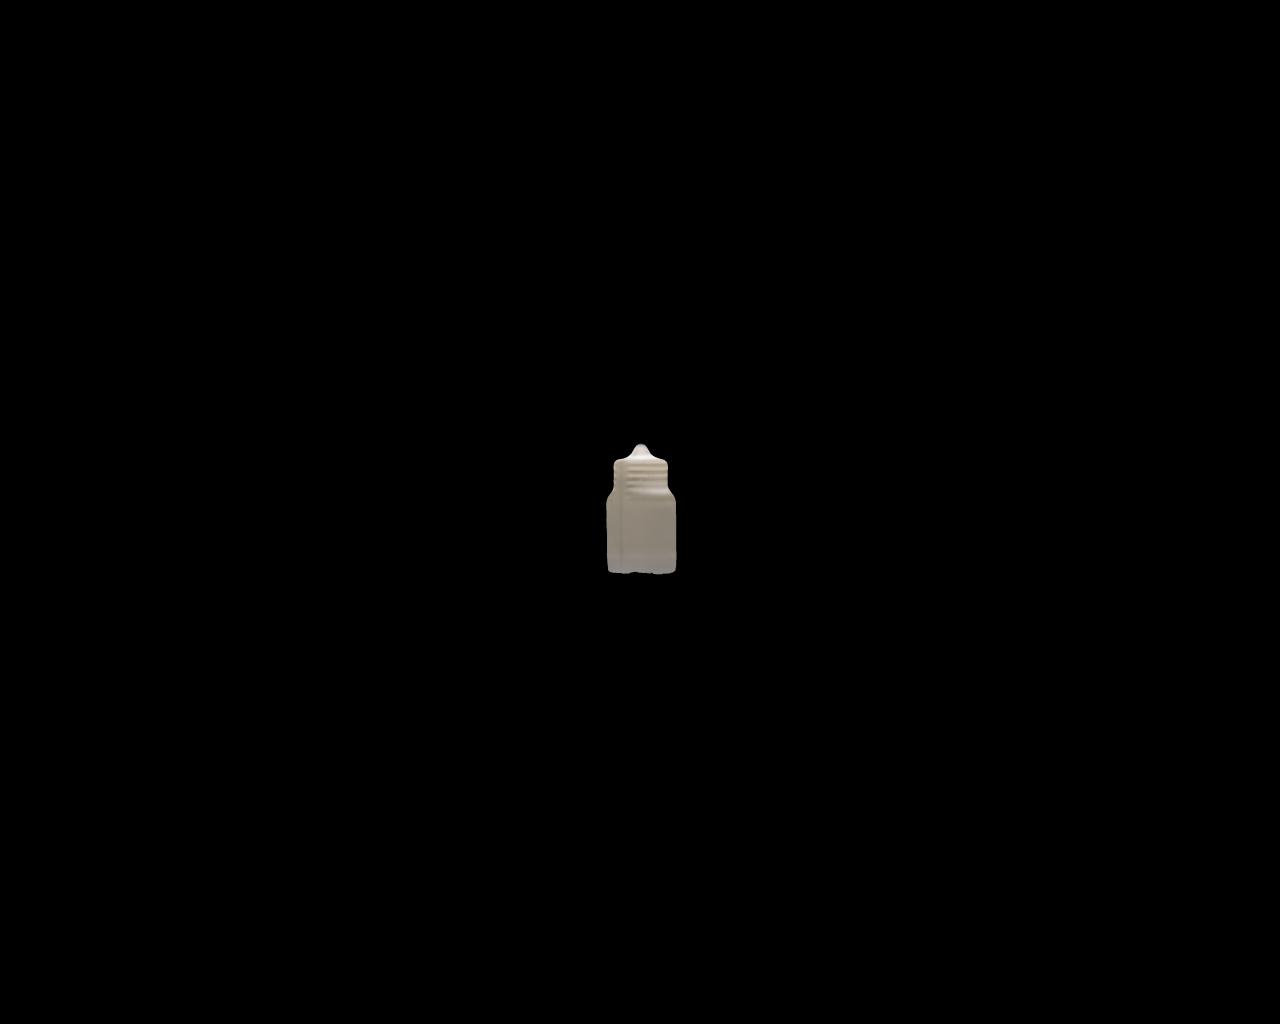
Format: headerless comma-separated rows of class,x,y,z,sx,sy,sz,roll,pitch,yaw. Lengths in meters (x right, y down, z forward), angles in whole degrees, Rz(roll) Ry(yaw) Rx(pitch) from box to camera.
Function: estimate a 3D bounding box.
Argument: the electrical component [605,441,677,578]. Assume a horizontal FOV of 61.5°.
electrical component,0.001,-0.003,0.650,0.043,0.081,0.043,0,2,0
